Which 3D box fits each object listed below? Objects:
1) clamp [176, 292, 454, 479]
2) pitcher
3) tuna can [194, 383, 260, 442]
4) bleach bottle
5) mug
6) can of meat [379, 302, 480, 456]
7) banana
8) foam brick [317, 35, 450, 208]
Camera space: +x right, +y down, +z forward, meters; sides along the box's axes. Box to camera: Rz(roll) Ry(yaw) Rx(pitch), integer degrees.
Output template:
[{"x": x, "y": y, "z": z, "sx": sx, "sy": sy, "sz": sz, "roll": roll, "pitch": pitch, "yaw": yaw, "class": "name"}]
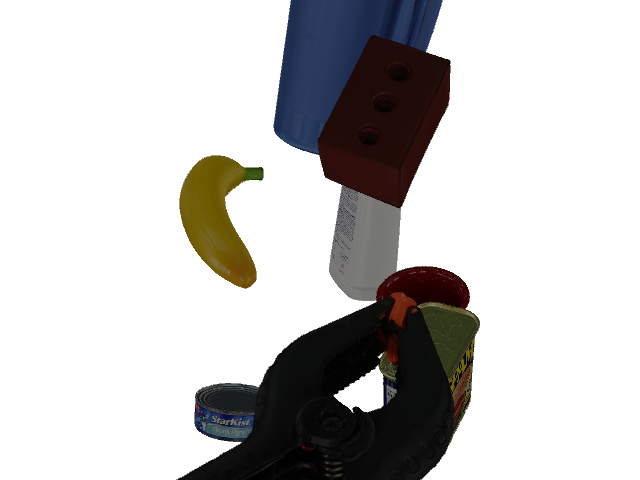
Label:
[{"x": 0.011, "y": 0.088, "z": 0.403, "sx": 0.120, "sy": 0.039, "sz": 0.171, "roll": 27, "pitch": 50, "yaw": 20, "class": "clamp"}, {"x": 0.034, "y": -0.205, "z": 1.038, "sx": 0.145, "sy": 0.243, "sz": 0.149, "roll": 12, "pitch": 19, "yaw": 0, "class": "pitcher"}, {"x": -0.090, "y": 0.181, "z": 1.124, "sx": 0.086, "sy": 0.034, "sz": 0.086, "roll": 5, "pitch": 12, "yaw": -1, "class": "tuna can"}, {"x": 0.061, "y": -0.063, "z": 1.234, "sx": 0.068, "sy": 0.251, "sz": 0.103, "roll": -2, "pitch": 23, "yaw": -20, "class": "bleach bottle"}, {"x": 0.110, "y": 0.092, "z": 1.074, "sx": 0.093, "sy": 0.081, "sz": 0.117, "roll": -20, "pitch": 39, "yaw": -18, "class": "mug"}, {"x": 0.087, "y": 0.113, "z": 0.851, "sx": 0.057, "sy": 0.084, "sz": 0.102, "roll": 13, "pitch": 36, "yaw": 22, "class": "can of meat"}, {"x": -0.083, "y": -0.026, "z": 0.880, "sx": 0.069, "sy": 0.037, "sz": 0.198, "roll": 6, "pitch": 31, "yaw": -4, "class": "banana"}, {"x": 0.038, "y": -0.070, "z": 0.629, "sx": 0.053, "sy": 0.078, "sz": 0.051, "roll": 21, "pitch": -17, "yaw": 13, "class": "foam brick"}]
